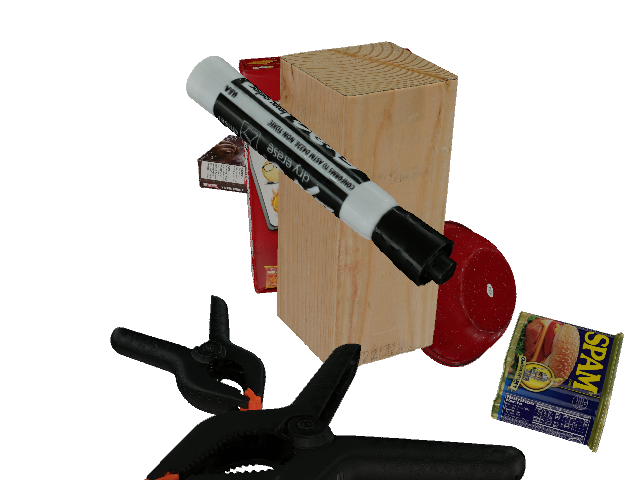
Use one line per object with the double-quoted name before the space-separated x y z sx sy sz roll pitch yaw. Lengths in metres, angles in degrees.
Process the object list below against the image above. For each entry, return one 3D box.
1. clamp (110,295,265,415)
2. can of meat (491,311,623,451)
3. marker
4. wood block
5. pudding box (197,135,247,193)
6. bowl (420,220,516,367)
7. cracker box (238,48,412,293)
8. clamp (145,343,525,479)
"clamp" -0.098 0.106 0.975 0.120 0.039 0.172 -30 46 -34
"can of meat" 0.188 0.108 0.846 0.084 0.057 0.102 14 40 15
"marker" -0.001 -0.025 0.372 0.121 0.020 0.020 40 18 23
"wood block" 0.029 -0.024 0.753 0.090 0.206 0.091 -13 31 -26
"pudding box" -0.086 -0.091 1.273 0.090 0.039 0.113 8 24 13
"bowl" 0.162 0.056 1.155 0.161 0.162 0.055 0 -6 -41
"cracker box" 0.011 -0.065 1.000 0.164 0.214 0.072 -5 20 -7
"clamp" -0.011 0.116 0.619 0.209 0.036 0.165 -9 24 -28
